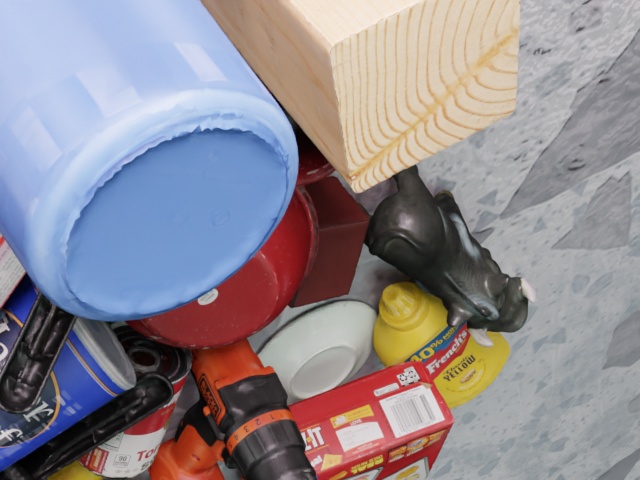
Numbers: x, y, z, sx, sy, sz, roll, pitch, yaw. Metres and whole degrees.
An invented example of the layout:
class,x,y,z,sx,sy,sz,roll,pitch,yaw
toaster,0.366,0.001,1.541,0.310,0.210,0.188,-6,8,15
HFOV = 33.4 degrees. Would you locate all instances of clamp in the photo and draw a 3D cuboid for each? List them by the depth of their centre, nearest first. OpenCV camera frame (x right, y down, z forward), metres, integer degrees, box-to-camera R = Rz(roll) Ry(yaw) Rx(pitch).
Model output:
class,x,y,z,sx,sy,sz,roll,pitch,yaw
clamp,-0.125,0.003,0.582,0.039,0.171,0.120,29,142,-22
clamp,-0.205,0.163,0.702,0.210,0.036,0.164,-22,-161,38

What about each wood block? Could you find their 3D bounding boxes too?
class,x,y,z,sx,sy,sz,roll,pitch,yaw
wood block,-0.002,-0.132,0.509,0.090,0.206,0.090,-28,142,-13

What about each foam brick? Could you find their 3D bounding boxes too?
class,x,y,z,sx,sy,sz,roll,pitch,yaw
foam brick,-0.005,0.001,0.774,0.051,0.053,0.078,-13,137,-28

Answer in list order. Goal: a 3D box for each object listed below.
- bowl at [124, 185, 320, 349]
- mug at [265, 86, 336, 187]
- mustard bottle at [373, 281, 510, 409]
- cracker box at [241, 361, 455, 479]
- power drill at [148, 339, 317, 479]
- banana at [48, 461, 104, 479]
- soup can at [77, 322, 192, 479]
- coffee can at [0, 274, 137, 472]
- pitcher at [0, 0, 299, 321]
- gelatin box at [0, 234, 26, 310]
class,x,y,z,sx,sy,sz,roll,pitch,yaw
bowl,-0.075,0.018,0.691,0.162,0.055,0.162,-5,128,-7
mug,-0.017,-0.087,0.647,0.093,0.082,0.117,-41,142,6
mustard bottle,0.099,0.084,0.939,0.096,0.058,0.191,-39,143,5
cracker box,0.015,0.200,0.948,0.164,0.072,0.214,-18,152,-15
power drill,-0.068,0.172,0.813,0.057,0.184,0.188,-9,144,-32
banana,-0.214,0.210,0.847,0.198,0.037,0.069,-50,159,18
soup can,-0.139,0.116,0.776,0.068,0.069,0.102,-4,131,-36
coffee can,-0.201,0.086,0.667,0.140,0.103,0.102,-33,143,-5
pitcher,-0.108,-0.093,0.435,0.145,0.243,0.149,-31,147,-12
gelatin box,-0.191,-0.002,0.605,0.030,0.073,0.089,17,118,-47
